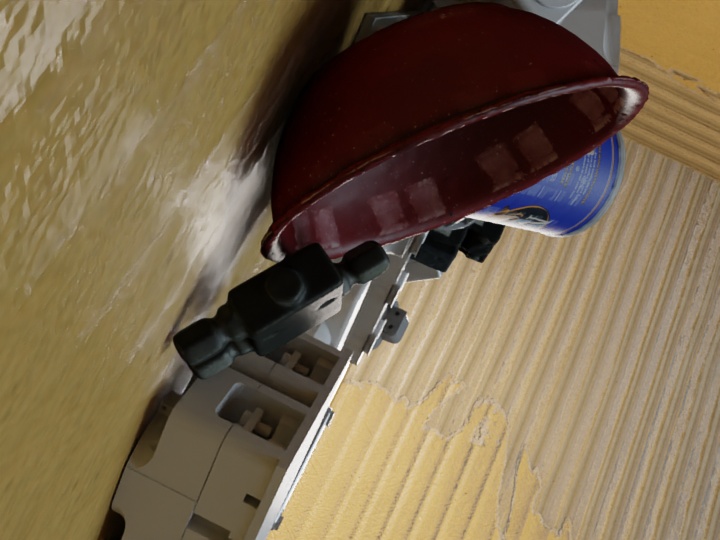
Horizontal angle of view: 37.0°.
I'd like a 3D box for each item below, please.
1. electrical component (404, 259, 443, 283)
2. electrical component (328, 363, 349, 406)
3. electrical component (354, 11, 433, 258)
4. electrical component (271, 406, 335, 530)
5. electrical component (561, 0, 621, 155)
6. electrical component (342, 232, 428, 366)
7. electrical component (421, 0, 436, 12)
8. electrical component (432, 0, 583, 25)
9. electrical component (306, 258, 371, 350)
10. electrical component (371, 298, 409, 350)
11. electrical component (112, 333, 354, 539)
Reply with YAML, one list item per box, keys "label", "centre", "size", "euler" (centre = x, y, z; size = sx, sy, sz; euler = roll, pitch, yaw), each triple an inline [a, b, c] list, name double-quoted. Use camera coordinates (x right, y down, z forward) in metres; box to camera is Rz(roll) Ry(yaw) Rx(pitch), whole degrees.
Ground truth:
- label: "electrical component"
  centre: [0.028, -0.031, 0.938]
  size: [0.047, 0.083, 0.075]
  euler: [-59, 136, -56]
- label: "electrical component"
  centre: [-0.046, 0.095, 0.873]
  size: [0.099, 0.048, 0.099]
  euler: [-63, 177, -23]
- label: "electrical component"
  centre: [0.025, -0.078, 0.583]
  size: [0.105, 0.060, 0.186]
  euler: [-65, 176, 17]
- label: "electrical component"
  centre: [-0.059, 0.109, 0.682]
  size: [0.096, 0.061, 0.061]
  euler: [-63, 177, -15]
- label: "electrical component"
  centre: [0.114, -0.169, 0.590]
  size: [0.105, 0.060, 0.186]
  euler: [-73, 163, -55]
- label: "electrical component"
  centre: [0.000, 0.000, 0.752]
  size: [0.121, 0.063, 0.078]
  euler: [-65, 176, 19]
- label: "electrical component"
  centre: [0.064, -0.167, 0.686]
  size: [0.065, 0.044, 0.044]
  euler: [-51, 168, -54]
- label: "electrical component"
  centre: [0.076, -0.146, 0.469]
  size: [0.100, 0.048, 0.100]
  euler: [-44, -157, -6]
- label: "electrical component"
  centre: [-0.034, 0.036, 0.631]
  size: [0.075, 0.047, 0.083]
  euler: [-60, 175, -48]
- label: "electrical component"
  centre: [-0.002, 0.027, 0.890]
  size: [0.058, 0.078, 0.057]
  euler: [-62, 157, -20]
- label: "electrical component"
  centre: [-0.077, 0.121, 0.505]
  size: [0.186, 0.060, 0.105]
  euler: [-66, 176, 26]
